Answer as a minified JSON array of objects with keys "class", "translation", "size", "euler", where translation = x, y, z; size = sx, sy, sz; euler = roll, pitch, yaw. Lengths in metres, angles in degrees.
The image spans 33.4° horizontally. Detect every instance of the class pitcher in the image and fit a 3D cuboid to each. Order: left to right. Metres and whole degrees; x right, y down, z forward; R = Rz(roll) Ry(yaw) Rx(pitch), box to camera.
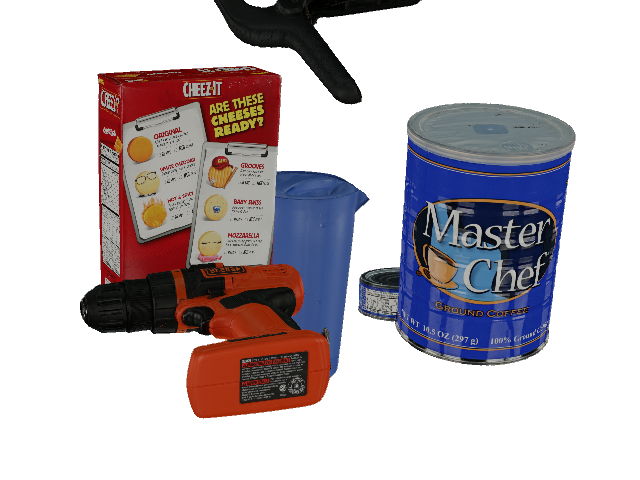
[{"class":"pitcher","translation":[-0.037,0.044,1.264],"size":[0.149,0.243,0.144],"euler":[11,18,23]}]

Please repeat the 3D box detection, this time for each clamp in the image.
[{"class":"clamp","translation":[-0.007,-0.184,0.836],"size":[0.172,0.120,0.039],"euler":[32,-25,20]}]

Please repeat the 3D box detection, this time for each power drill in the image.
[{"class":"power drill","translation":[-0.083,0.068,0.817],"size":[0.184,0.057,0.188],"euler":[-7,21,-17]}]

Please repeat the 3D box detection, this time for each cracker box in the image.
[{"class":"cracker box","translation":[-0.127,-0.055,1.022],"size":[0.163,0.214,0.072],"euler":[-9,21,-31]}]

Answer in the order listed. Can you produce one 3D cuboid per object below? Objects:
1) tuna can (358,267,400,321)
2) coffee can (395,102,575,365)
[{"class":"tuna can","translation":[0.079,0.050,1.018],"size":[0.086,0.034,0.086],"euler":[0,11,0]},{"class":"coffee can","translation":[0.103,-0.006,0.683],"size":[0.103,0.140,0.103],"euler":[1,24,-1]}]
